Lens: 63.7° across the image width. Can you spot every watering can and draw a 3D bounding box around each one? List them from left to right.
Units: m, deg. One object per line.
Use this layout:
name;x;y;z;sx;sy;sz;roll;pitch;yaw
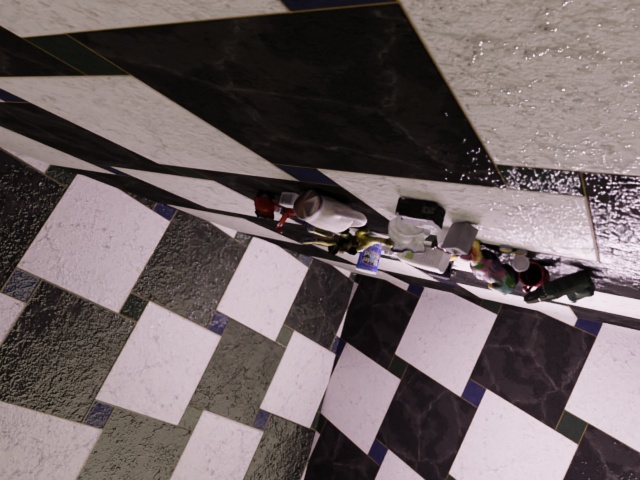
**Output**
watering can;0.005;-0.087;1.730;0.223;0.105;0.347;21;171;-30

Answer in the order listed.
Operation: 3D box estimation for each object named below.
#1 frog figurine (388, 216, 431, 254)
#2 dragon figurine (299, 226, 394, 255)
frog figurine;0.282;-0.040;1.647;0.138;0.125;0.156;20;140;34
dragon figurine;0.141;0.011;2.189;0.410;0.123;0.242;3;176;30
